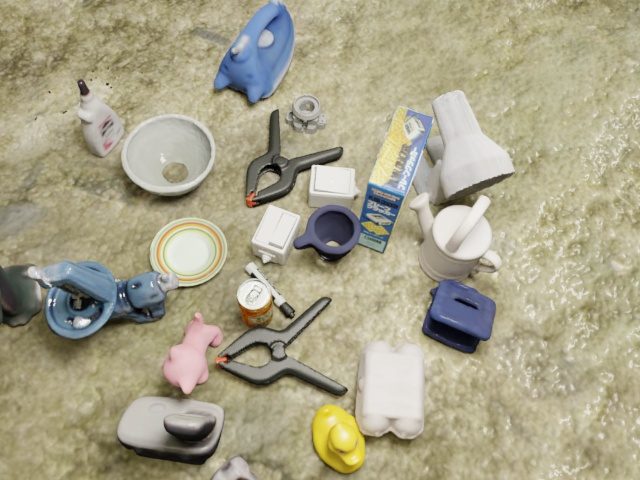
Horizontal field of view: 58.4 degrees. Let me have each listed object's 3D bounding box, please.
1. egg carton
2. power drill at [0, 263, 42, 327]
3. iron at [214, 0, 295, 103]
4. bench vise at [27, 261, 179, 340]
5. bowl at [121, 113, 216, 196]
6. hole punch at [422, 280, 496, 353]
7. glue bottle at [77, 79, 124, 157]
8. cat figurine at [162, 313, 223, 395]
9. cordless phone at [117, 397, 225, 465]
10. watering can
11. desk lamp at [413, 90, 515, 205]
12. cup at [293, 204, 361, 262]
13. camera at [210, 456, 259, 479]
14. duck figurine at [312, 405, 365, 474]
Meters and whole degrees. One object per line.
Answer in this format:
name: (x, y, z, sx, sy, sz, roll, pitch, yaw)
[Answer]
egg carton: (0.110, 0.233, 0.898, 0.107, 0.069, 0.150, 5, 65, -1)
power drill: (-0.503, 0.042, 0.871, 0.076, 0.208, 0.229, -15, 67, -10)
iron: (-0.115, -0.406, 1.143, 0.118, 0.141, 0.258, 22, 65, 7)
bench vise: (-0.331, 0.065, 0.865, 0.208, 0.220, 0.121, -29, 70, -16)
bowl: (-0.270, -0.143, 1.047, 0.167, 0.075, 0.167, 2, 65, -3)
hole punch: (0.232, 0.118, 0.948, 0.108, 0.091, 0.101, 23, 66, 7)
glue bottle: (-0.401, -0.224, 1.022, 0.037, 0.173, 0.078, 23, 66, 7)
cat figurine: (-0.200, 0.174, 0.879, 0.067, 0.118, 0.128, 13, 65, 3)
cordless phone: (-0.215, 0.256, 0.802, 0.147, 0.185, 0.094, 5, 65, -1)
watering can: (0.224, -0.010, 0.951, 0.172, 0.194, 0.101, 17, 65, 5)
desk lamp: (0.231, -0.144, 1.004, 0.118, 0.213, 0.203, -18, 67, -11)
cup: (0.009, 0.004, 0.985, 0.118, 0.095, 0.091, -21, 68, -13)
camera: (-0.121, 0.396, 0.789, 0.137, 0.101, 0.143, -39, 73, -19)
duck figurine: (0.030, 0.294, 0.855, 0.077, 0.086, 0.104, -25, 69, -14)
